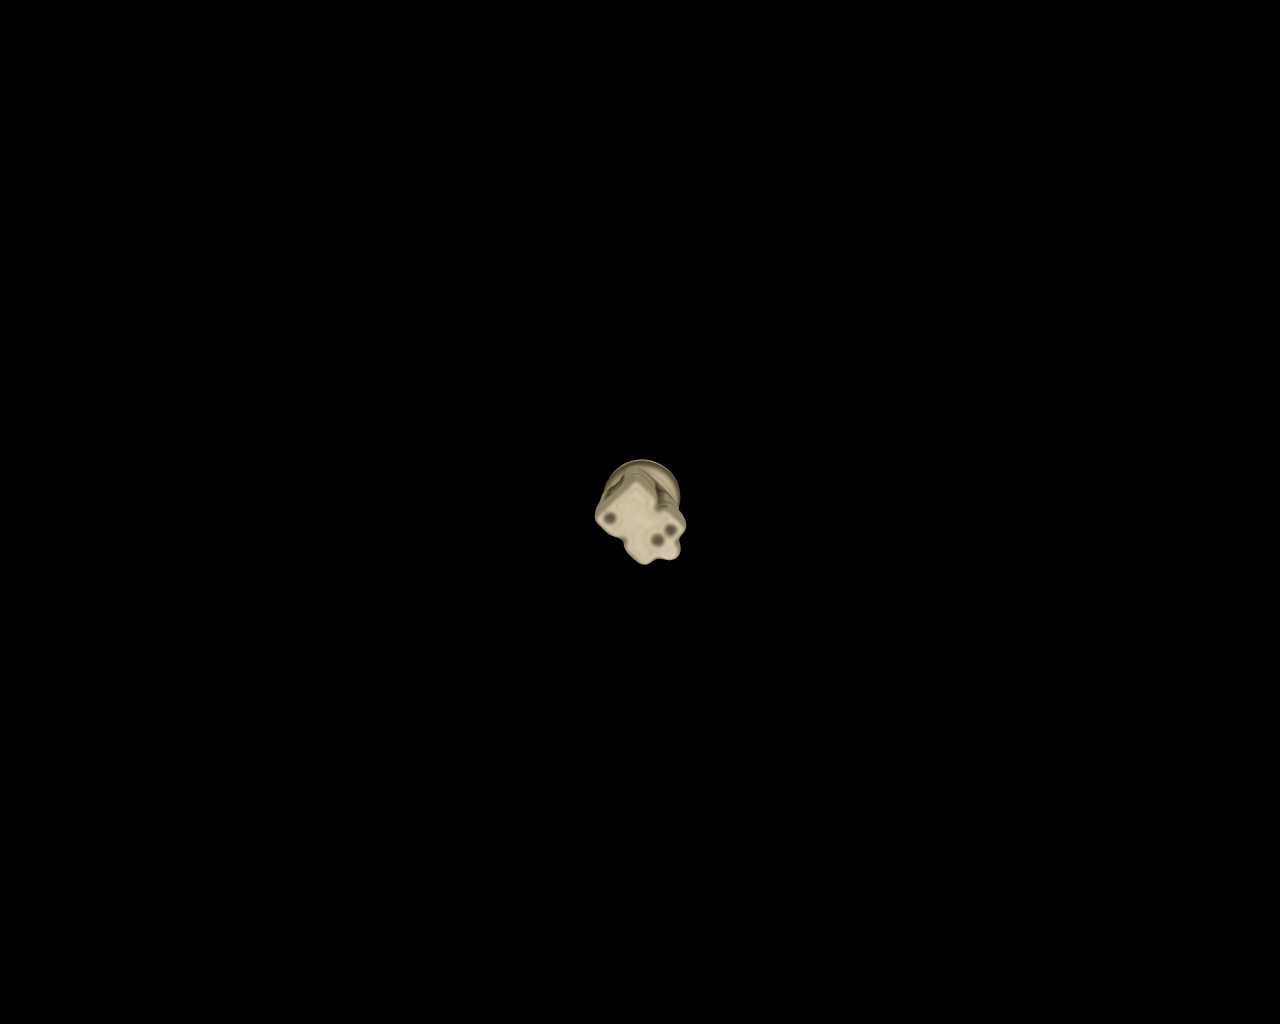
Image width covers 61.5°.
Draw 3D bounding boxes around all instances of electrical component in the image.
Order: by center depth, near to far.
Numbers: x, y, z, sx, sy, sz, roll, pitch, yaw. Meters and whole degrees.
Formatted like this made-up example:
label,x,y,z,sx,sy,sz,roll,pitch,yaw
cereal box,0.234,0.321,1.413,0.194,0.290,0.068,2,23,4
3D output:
label,x,y,z,sx,sy,sz,roll,pitch,yaw
electrical component,0.001,-0.003,0.650,0.048,0.066,0.055,-41,16,14
